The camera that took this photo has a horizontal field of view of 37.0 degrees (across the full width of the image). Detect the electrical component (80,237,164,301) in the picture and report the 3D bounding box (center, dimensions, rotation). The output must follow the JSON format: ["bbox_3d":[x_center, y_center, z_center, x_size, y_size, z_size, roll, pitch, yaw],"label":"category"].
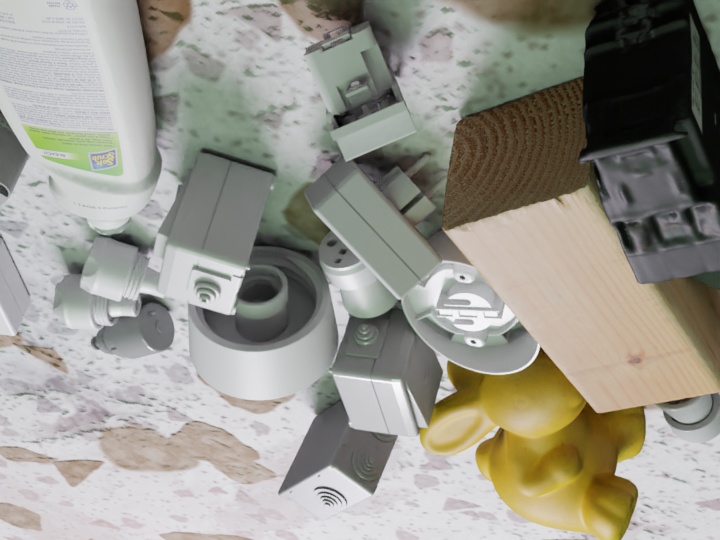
[{"bbox_3d":[-0.172,0.003,0.796,0.062,0.043,0.043,19,143,-11],"label":"electrical component"}]

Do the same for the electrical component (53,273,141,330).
[{"bbox_3d":[-0.202,0.025,0.834,0.062,0.043,0.043,3,143,8],"label":"electrical component"}]

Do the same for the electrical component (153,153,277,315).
[{"bbox_3d":[-0.099,-0.020,0.700,0.061,0.096,0.061,17,144,-7],"label":"electrical component"}]

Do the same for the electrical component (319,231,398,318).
[{"bbox_3d":[0.000,0.000,0.743,0.045,0.045,0.055,-5,140,21],"label":"electrical component"}]

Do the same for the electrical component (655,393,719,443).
[{"bbox_3d":[0.246,0.099,0.805,0.045,0.045,0.055,-13,137,30],"label":"electrical component"}]

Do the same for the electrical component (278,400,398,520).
[{"bbox_3d":[-0.014,0.157,0.911,0.048,0.099,0.100,38,138,-12],"label":"electrical component"}]

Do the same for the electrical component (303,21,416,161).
[{"bbox_3d":[-0.002,-0.100,0.587,0.042,0.081,0.063,-23,107,6],"label":"electrical component"}]

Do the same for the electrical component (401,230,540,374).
[{"bbox_3d":[0.077,0.020,0.727,0.099,0.064,0.099,10,133,11],"label":"electrical component"}]

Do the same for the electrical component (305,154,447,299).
[{"bbox_3d":[0.022,-0.040,0.677,0.076,0.047,0.083,-42,110,5],"label":"electrical component"}]

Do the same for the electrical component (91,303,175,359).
[{"bbox_3d":[-0.186,0.052,0.866,0.078,0.040,0.040,-15,136,32],"label":"electrical component"}]

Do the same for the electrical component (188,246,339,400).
[{"bbox_3d":[-0.069,0.030,0.754,0.108,0.108,0.060,7,137,7],"label":"electrical component"}]

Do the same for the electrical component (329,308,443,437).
[{"bbox_3d":[0.021,0.070,0.777,0.061,0.061,0.096,6,143,18],"label":"electrical component"}]

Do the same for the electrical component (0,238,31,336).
[{"bbox_3d":[-0.301,0.026,0.835,0.047,0.075,0.083,6,143,7],"label":"electrical component"}]

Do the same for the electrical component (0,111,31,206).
[{"bbox_3d":[-0.277,-0.085,0.695,0.113,0.057,0.078,34,138,-27],"label":"electrical component"}]
